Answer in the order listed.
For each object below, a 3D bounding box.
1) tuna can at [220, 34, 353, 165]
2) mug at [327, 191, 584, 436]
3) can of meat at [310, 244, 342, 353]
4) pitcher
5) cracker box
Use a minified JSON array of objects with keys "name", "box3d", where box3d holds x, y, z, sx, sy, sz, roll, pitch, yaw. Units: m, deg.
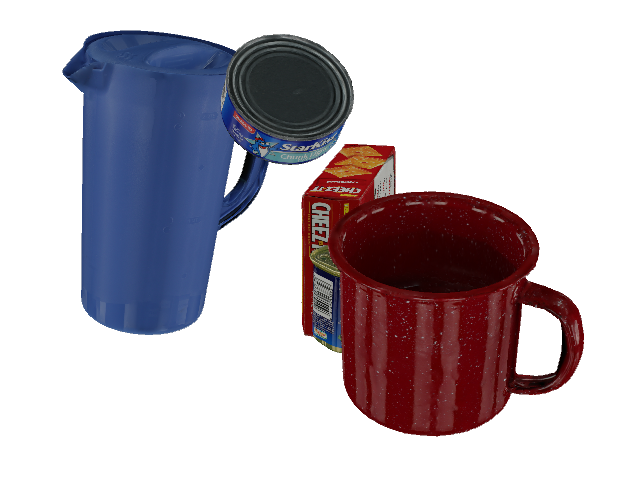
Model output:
[{"name":"tuna can","box3d":[-0.023,-0.093,0.709,0.086,0.086,0.034,0,-29,-16]},{"name":"mug","box3d":[0.061,0.037,0.486,0.117,0.081,0.093,12,33,22]},{"name":"can of meat","box3d":[0.039,0.045,0.970,0.101,0.084,0.058,-21,34,-39]},{"name":"pitcher","box3d":[-0.131,-0.049,0.905,0.149,0.243,0.145,13,23,9]},{"name":"cracker box","box3d":[0.034,-0.005,1.206,0.072,0.164,0.213,4,20,14]}]
